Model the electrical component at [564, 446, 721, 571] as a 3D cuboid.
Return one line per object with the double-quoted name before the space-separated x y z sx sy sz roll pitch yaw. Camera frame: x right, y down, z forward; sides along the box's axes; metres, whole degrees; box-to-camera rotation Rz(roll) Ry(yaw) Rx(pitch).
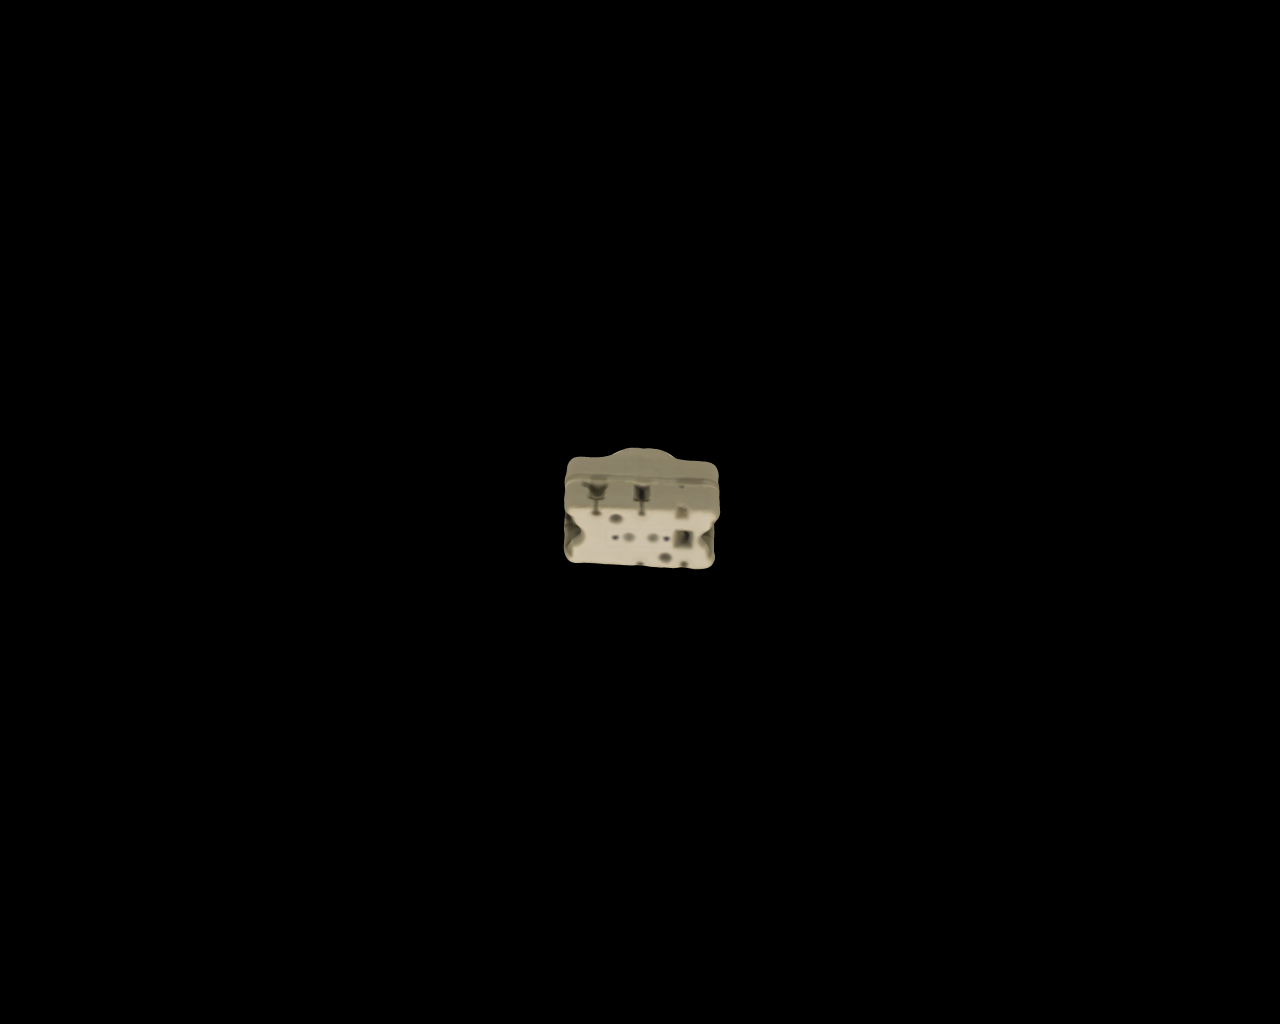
"electrical component" 0.001 -0.003 0.650 0.089 0.050 0.056 2 40 -2
